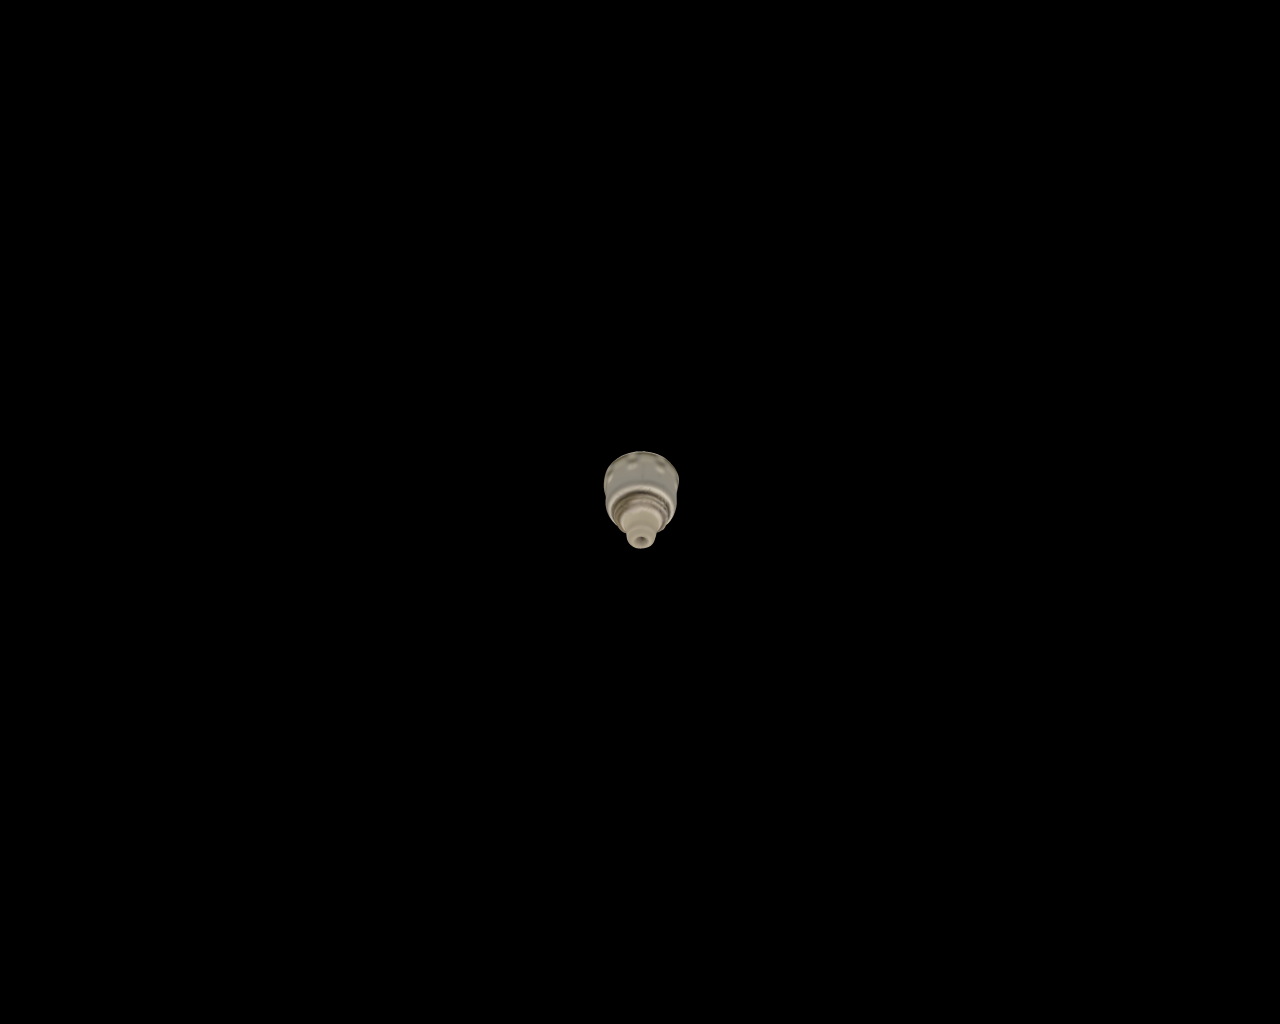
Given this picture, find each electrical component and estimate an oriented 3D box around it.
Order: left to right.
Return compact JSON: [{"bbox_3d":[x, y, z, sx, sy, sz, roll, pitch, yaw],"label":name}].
[{"bbox_3d":[0.001,-0.003,0.650,0.048,0.048,0.062,0,43,0],"label":"electrical component"}]
